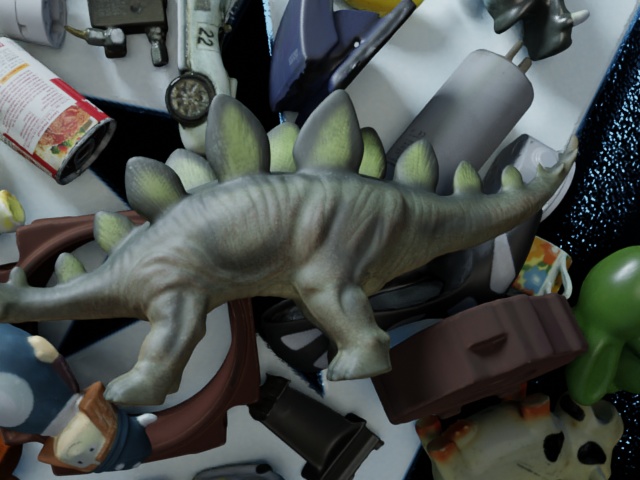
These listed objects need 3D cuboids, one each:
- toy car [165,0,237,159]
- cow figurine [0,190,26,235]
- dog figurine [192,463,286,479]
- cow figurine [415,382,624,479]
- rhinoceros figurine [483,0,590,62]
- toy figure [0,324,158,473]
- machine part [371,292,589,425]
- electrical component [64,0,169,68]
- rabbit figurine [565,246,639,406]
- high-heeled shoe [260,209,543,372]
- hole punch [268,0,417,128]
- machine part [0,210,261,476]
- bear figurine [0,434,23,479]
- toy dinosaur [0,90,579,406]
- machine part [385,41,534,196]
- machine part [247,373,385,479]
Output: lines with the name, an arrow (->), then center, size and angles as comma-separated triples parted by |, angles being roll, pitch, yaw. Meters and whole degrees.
toy car -> -0.096, -0.168, 0.443 | 0.056, 0.073, 0.201 | 0, 94, -8
cow figurine -> -0.309, -0.059, 0.404 | 0.098, 0.068, 0.167 | -34, 80, -3
dog figurine -> -0.105, 0.321, 0.458 | 0.192, 0.108, 0.219 | -6, 99, -14
cow figurine -> 0.203, 0.205, 0.519 | 0.195, 0.085, 0.127 | -20, 99, -6
rhinoceros figurine -> 0.182, -0.261, 0.499 | 0.112, 0.073, 0.190 | -20, 95, -20
toy figure -> -0.184, 0.115, 0.368 | 0.154, 0.058, 0.064 | 41, 124, -12
machine part -> 0.130, 0.103, 0.450 | 0.179, 0.179, 0.056 | -15, 64, -10
electrical component -> -0.167, -0.197, 0.442 | 0.078, 0.045, 0.102 | -1, 94, -10
rabbit figurine -> 0.275, 0.069, 0.495 | 0.159, 0.121, 0.170 | -37, 133, 10
high-heeled shoe -> 0.067, 0.029, 0.469 | 0.145, 0.086, 0.248 | 34, 104, -28
hole punch -> -0.001, -0.160, 0.438 | 0.092, 0.142, 0.116 | 39, 72, -13
machine part -> -0.154, 0.076, 0.441 | 0.201, 0.087, 0.201 | -7, 93, -10
bear figurine -> -0.319, 0.216, 0.398 | 0.120, 0.132, 0.196 | 35, 81, -4
toy dinosaur -> -0.001, -0.001, 0.382 | 0.471, 0.105, 0.198 | -5, 85, -18
machine part -> 0.112, -0.084, 0.488 | 0.079, 0.079, 0.243 | 41, 86, -11
machine part -> -0.007, 0.177, 0.496 | 0.084, 0.039, 0.138 | -44, 111, -1
